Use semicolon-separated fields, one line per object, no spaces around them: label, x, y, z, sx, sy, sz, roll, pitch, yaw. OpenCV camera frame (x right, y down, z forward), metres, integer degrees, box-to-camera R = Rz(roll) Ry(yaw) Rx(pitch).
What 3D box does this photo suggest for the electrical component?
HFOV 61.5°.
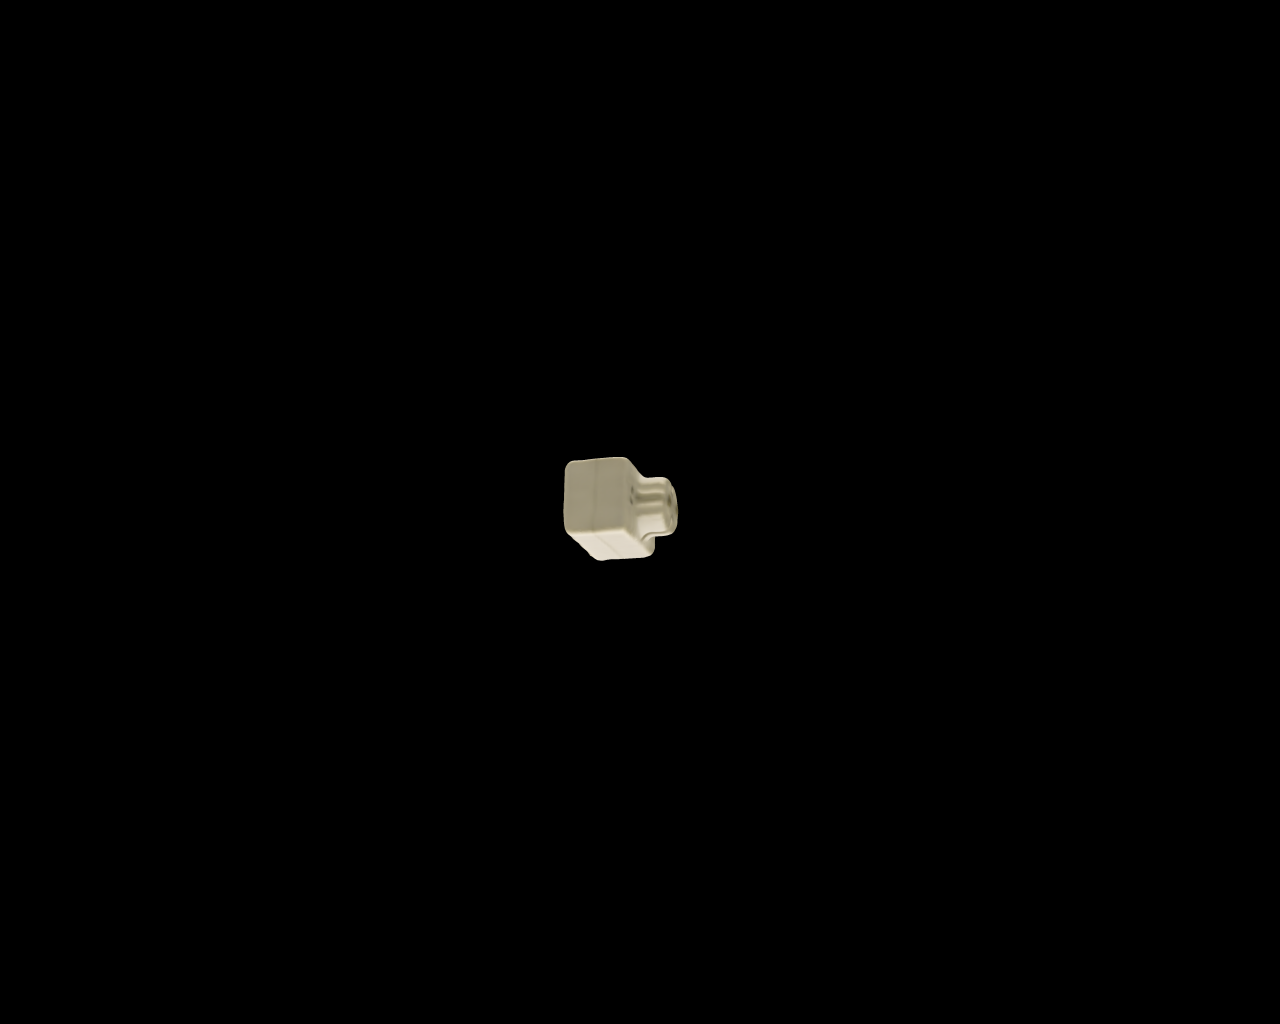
electrical component;0.001;-0.003;0.650;0.077;0.047;0.065;-5;-19;15
